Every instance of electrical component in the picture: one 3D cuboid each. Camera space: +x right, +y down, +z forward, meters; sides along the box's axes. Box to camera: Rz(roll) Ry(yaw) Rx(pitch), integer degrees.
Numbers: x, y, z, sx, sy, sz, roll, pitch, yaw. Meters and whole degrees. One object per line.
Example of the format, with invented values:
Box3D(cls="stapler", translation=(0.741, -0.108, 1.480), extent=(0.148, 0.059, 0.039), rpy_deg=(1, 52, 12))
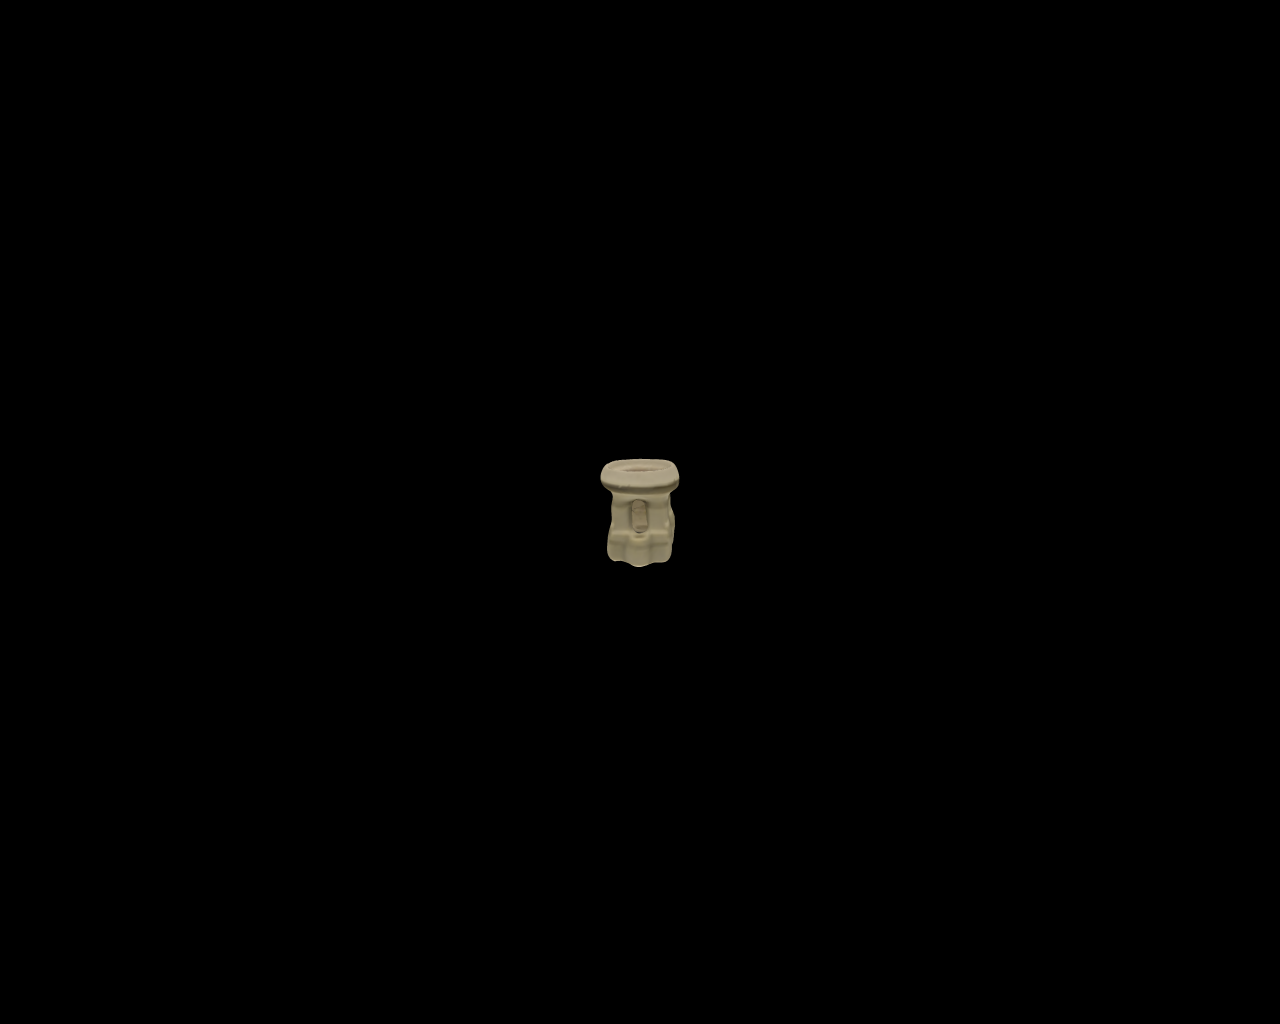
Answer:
Box3D(cls="electrical component", translation=(0.001, -0.003, 0.650), extent=(0.048, 0.055, 0.066), rpy_deg=(1, 16, 4))
